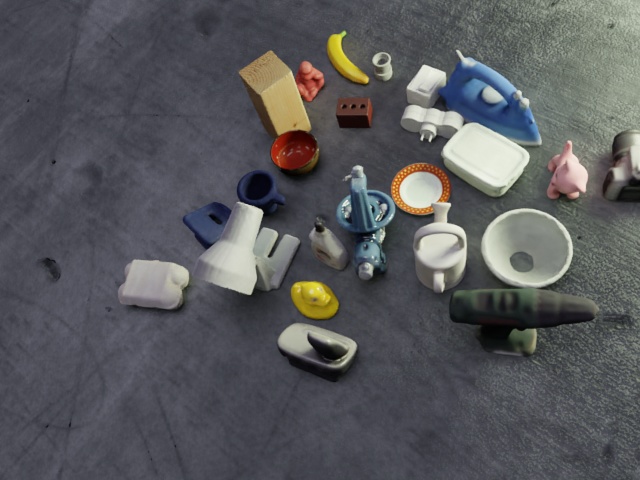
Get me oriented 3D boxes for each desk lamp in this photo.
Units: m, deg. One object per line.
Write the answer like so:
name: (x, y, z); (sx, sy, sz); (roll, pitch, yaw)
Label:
desk lamp: (-0.148, 0.030, 1.158); (0.117, 0.214, 0.203); (17, 69, 20)

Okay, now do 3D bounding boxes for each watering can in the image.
watering can: (0.227, 0.010, 1.098); (0.101, 0.194, 0.172); (-19, 62, 3)

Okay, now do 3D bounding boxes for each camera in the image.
camera: (0.646, -0.157, 1.144); (0.143, 0.101, 0.137); (1, 64, 13)

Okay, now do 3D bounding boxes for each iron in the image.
iron: (0.385, -0.314, 1.254); (0.119, 0.142, 0.257); (-44, 64, -11)

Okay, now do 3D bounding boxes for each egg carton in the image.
egg carton: (-0.363, 0.098, 1.252); (0.150, 0.069, 0.107); (3, 65, 14)

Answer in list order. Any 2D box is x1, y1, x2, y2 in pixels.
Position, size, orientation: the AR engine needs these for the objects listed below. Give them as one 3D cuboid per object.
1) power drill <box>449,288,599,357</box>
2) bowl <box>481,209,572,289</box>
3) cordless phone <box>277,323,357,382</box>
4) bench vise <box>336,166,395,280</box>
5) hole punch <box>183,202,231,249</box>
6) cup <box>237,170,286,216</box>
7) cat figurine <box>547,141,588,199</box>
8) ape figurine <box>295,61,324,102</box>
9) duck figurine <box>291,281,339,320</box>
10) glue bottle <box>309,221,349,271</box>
power drill: (0.343, 0.139, 1.002); (0.229, 0.209, 0.075); (3, 65, 14)
bowl: (0.399, 0.028, 1.120); (0.167, 0.075, 0.167); (-5, 63, 10)
cordless phone: (-0.015, 0.189, 1.067); (0.147, 0.185, 0.094); (14, 68, 18)
bench vise: (0.099, -0.036, 1.134); (0.121, 0.220, 0.207); (-19, 62, 2)
hole punch: (-0.235, -0.034, 1.277); (0.108, 0.091, 0.101); (39, 78, 26)
cup: (-0.118, -0.092, 1.278); (0.117, 0.095, 0.092); (24, 71, 22)
cat figurine: (0.501, -0.138, 1.156); (0.067, 0.118, 0.128); (3, 65, 14)
ape figurine: (-0.031, -0.401, 1.413); (0.078, 0.092, 0.076); (-17, 62, 4)
duck figurine: (-0.017, 0.112, 1.162); (0.104, 0.086, 0.077); (25, 72, 22)
glue bottle: (0.011, 0.004, 1.159); (0.078, 0.173, 0.037); (25, 72, 22)
